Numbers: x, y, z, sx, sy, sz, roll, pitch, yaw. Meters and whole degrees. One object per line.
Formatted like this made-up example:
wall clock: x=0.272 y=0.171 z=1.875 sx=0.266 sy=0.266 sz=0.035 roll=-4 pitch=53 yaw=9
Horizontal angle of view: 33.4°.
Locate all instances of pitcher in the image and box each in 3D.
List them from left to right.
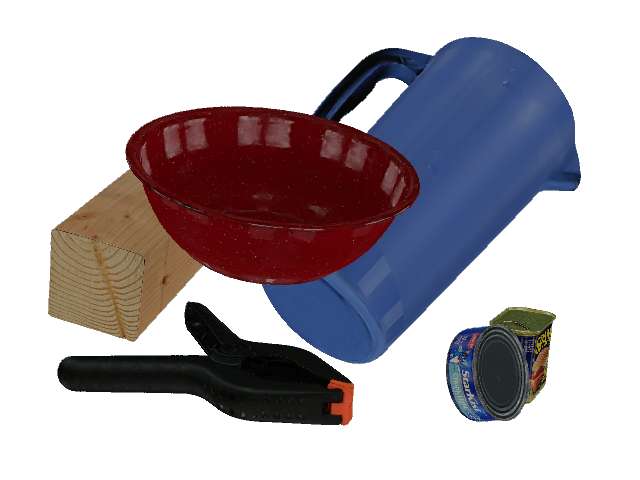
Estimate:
pitcher: x=0.060 y=-0.035 z=0.773 sx=0.149 sy=0.145 sz=0.242 roll=6 pitch=43 yaw=50

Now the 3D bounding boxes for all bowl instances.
bowl: x=-0.029 y=-0.021 z=0.594 sx=0.162 sy=0.055 sz=0.162 roll=7 pitch=26 yaw=-4

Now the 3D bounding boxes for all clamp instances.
clamp: x=-0.066 y=0.093 z=0.801 sx=0.210 sy=0.036 sz=0.164 roll=9 pitch=19 yaw=22

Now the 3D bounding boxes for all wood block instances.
wood block: x=-0.167 y=-0.002 z=1.017 sx=0.090 sy=0.091 sz=0.205 roll=16 pitch=28 yaw=11

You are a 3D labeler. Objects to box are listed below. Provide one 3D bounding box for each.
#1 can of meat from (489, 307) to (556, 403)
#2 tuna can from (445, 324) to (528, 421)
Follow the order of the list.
can of meat: x=0.222 y=0.127 z=1.191 sx=0.058 sy=0.084 sz=0.102 roll=9 pitch=12 yaw=24
tuna can: x=0.150 y=0.119 z=0.957 sx=0.034 sy=0.086 sz=0.085 roll=-12 pitch=-8 yaw=42
